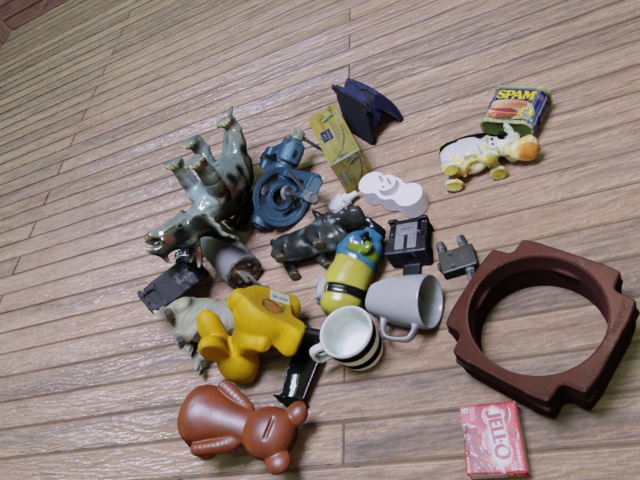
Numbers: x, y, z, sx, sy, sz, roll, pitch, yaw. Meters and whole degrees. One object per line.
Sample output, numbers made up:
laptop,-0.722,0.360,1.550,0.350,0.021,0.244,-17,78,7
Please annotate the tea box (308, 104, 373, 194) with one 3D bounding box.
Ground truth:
tea box,0.044,-0.184,1.085,0.068,0.098,0.170,-29,45,8

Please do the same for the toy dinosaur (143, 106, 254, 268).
toy dinosaur,-0.193,-0.114,1.056,0.131,0.192,0.405,-9,32,26

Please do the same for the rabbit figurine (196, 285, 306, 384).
rabbit figurine,-0.121,0.167,0.876,0.173,0.162,0.122,-62,29,26

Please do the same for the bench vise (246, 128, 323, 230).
bench vise,-0.055,-0.115,1.060,0.223,0.128,0.241,-57,28,-7

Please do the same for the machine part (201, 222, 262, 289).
machine part,-0.189,0.026,1.080,0.079,0.079,0.243,-45,45,-6

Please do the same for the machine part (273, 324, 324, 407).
machine part,-0.021,0.204,0.869,0.084,0.039,0.139,11,61,31

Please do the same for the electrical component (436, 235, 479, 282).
electrical component,0.220,0.035,0.862,0.063,0.021,0.094,-21,49,17

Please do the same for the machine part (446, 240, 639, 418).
machine part,0.291,0.114,0.715,0.201,0.087,0.201,24,70,41

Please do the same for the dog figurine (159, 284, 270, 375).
dog figurine,-0.181,0.130,0.995,0.190,0.121,0.173,-33,48,-14

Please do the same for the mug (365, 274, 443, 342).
mug,0.124,0.106,0.834,0.107,0.080,0.109,-3,61,42

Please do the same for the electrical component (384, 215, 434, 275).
electrical component,0.149,0.020,0.900,0.075,0.047,0.119,-6,52,29

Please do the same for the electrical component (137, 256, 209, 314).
electrical component,-0.286,0.084,1.066,0.115,0.058,0.134,-34,4,1

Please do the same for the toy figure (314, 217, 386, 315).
toy figure,0.058,0.050,0.909,0.089,0.082,0.180,17,64,41

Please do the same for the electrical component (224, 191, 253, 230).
electrical component,-0.170,-0.068,1.149,0.045,0.078,0.102,15,69,8

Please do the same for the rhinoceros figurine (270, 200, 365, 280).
rhinoceros figurine,-0.002,-0.003,0.998,0.190,0.073,0.112,-25,37,15

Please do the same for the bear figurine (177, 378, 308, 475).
bear figurine,-0.114,0.288,0.827,0.196,0.131,0.120,9,61,15

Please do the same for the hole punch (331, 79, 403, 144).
hole punch,0.101,-0.280,1.117,0.092,0.115,0.142,-34,46,-7

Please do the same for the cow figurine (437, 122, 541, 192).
cow figurine,0.291,-0.154,0.936,0.167,0.068,0.098,-16,44,20
